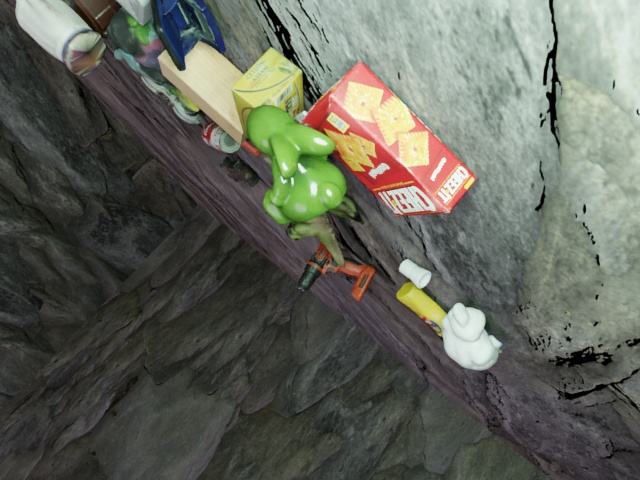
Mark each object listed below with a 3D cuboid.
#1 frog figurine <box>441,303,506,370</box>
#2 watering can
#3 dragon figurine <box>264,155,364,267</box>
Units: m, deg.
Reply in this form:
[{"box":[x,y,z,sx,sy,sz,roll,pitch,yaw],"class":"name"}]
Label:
[{"box":[0.319,0.211,1.119,0.157,0.122,0.140,37,-164,-53],"class":"frog figurine"},{"box":[-0.580,-0.476,1.097,0.224,0.105,0.346,41,170,-6],"class":"watering can"},{"box":[0.004,-0.061,1.206,0.405,0.124,0.243,46,160,-27],"class":"dragon figurine"}]
